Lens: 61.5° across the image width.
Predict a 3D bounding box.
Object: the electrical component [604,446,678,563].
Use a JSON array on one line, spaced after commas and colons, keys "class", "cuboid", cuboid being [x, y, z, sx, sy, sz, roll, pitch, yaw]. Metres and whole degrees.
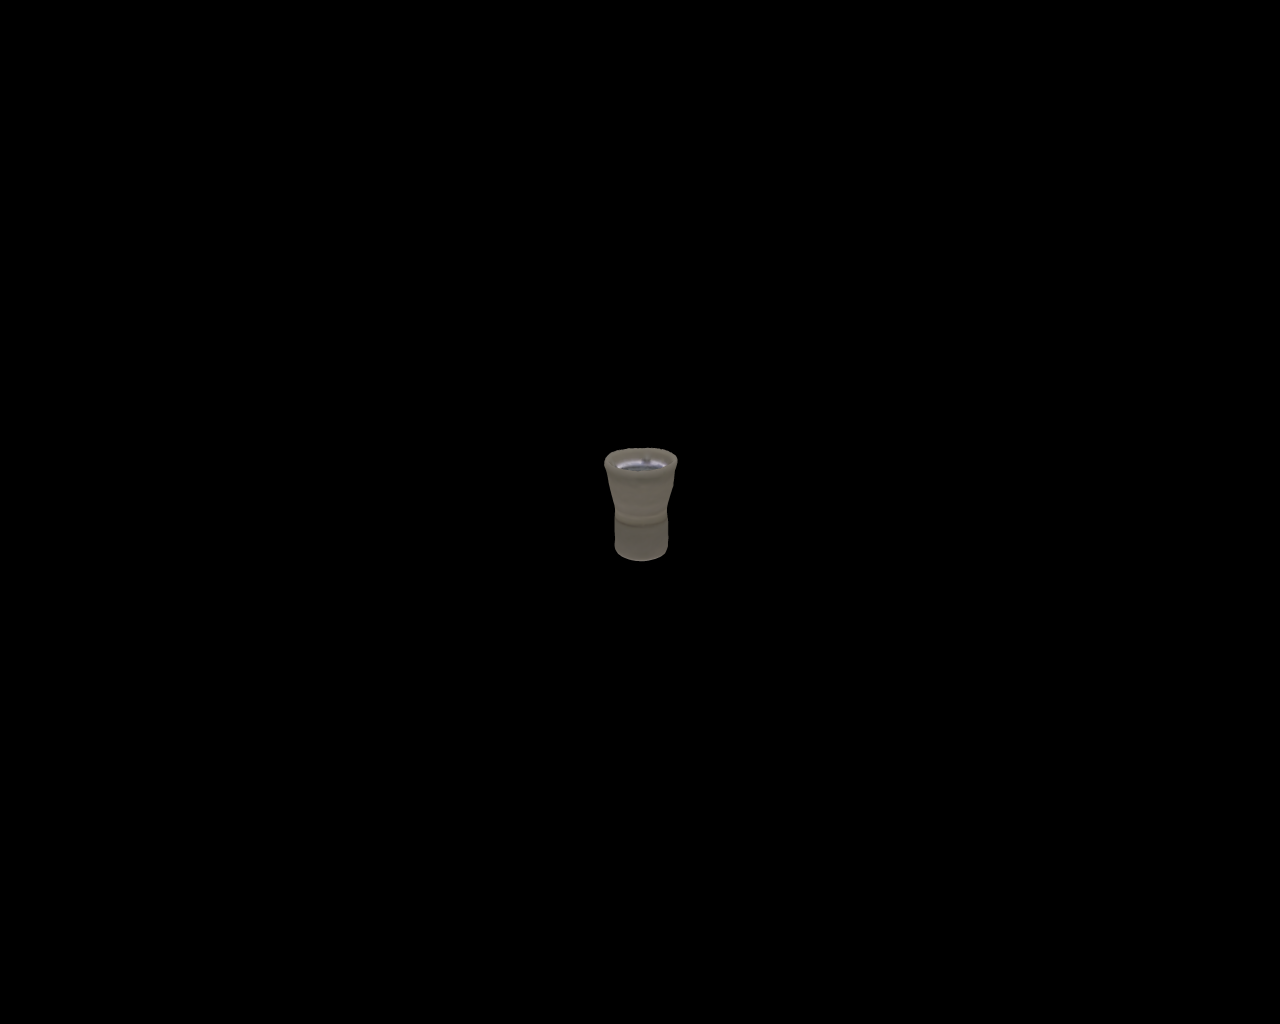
[{"class": "electrical component", "cuboid": [0.001, -0.003, 0.650, 0.044, 0.065, 0.044, 0, 24, 0]}]
